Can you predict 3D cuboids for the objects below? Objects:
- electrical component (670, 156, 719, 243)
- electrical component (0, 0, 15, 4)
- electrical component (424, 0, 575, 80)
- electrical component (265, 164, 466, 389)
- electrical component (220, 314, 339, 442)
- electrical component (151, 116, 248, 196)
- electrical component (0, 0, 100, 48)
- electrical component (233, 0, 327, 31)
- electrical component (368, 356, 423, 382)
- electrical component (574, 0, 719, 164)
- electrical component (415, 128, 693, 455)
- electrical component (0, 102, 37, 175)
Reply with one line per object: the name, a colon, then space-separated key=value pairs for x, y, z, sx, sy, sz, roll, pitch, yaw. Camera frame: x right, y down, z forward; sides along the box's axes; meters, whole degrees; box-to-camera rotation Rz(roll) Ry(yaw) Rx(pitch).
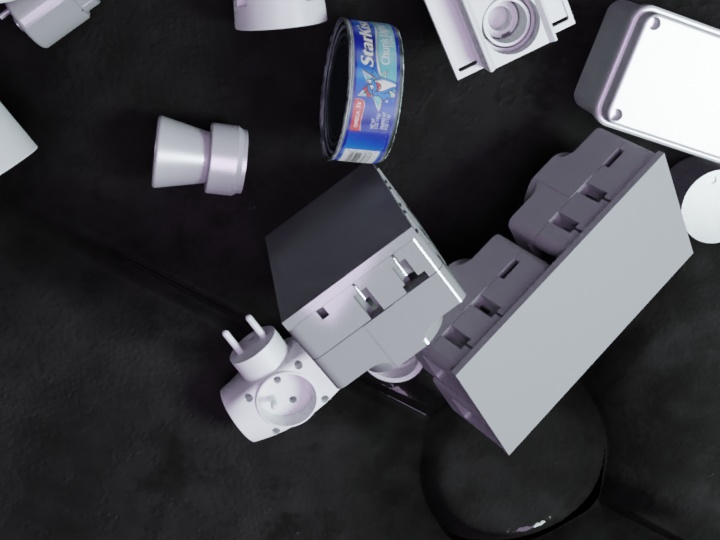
electrical component: x=0.281 y=-0.037 z=0.729 sx=0.138 sy=0.073 sz=0.052 roll=8 pitch=109 yaw=-12
electrical component: x=-0.209 y=-0.201 z=0.570 sx=0.108 sy=0.060 sz=0.108 roll=0 pitch=93 yaw=3
electrical component: x=0.068 y=-0.187 z=0.640 sx=0.079 sy=0.063 sz=0.121 roll=-26 pitch=113 yaw=1
electrical component: x=0.000 y=0.000 z=0.654 sx=0.089 sy=0.150 sz=0.061 roll=-36 pitch=111 yaw=5
electrical component: x=-0.061 y=0.065 z=0.726 sx=0.077 sy=0.044 sz=0.079 roll=-34 pitch=113 yaw=4
electrical component: x=-0.100 y=-0.070 z=0.667 sx=0.055 sy=0.045 sz=0.045 roll=6 pitch=110 yaw=-12
electrical component: x=-0.170 y=-0.162 z=0.622 sx=0.078 sy=0.040 sz=0.040 roll=-34 pitch=113 yaw=4
electrical component: x=-0.049 y=-0.168 z=0.634 sx=0.055 sy=0.055 sz=0.047 roll=-7 pitch=108 yaw=-7
electrical component: x=0.027 y=0.041 z=0.720 sx=0.044 sy=0.065 sz=0.044 roll=5 pitch=113 yaw=11
electrical component: x=0.207 y=-0.120 z=0.693 sx=0.113 sy=0.057 sz=0.078 roll=15 pitch=108 yaw=-15
electrical component: x=0.121 y=0.011 z=0.689 sx=0.186 sy=0.060 sz=0.105 roll=-45 pitch=138 yaw=-10
electrical component: x=-0.248 y=-0.067 z=0.613 sx=0.108 sy=0.108 sz=0.060 roll=-30 pitch=107 yaw=3
